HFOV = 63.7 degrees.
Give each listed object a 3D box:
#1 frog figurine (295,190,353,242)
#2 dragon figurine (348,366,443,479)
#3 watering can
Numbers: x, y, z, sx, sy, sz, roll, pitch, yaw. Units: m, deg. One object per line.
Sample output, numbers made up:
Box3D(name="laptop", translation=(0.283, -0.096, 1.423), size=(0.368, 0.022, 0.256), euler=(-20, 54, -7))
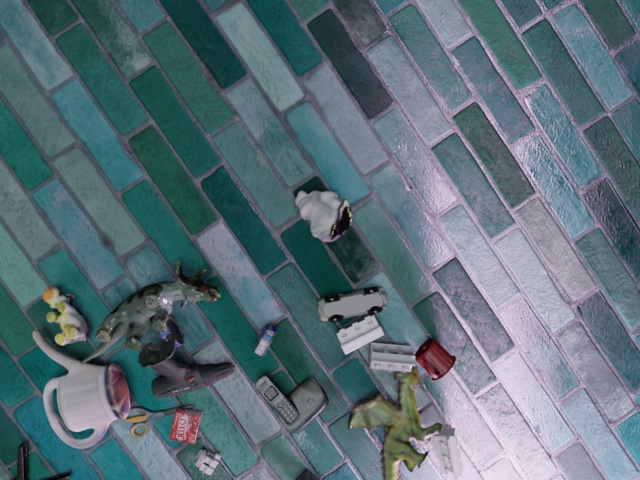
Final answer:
Box3D(name="frog figurine", translation=(0.004, -0.072, 1.437), size=(0.160, 0.123, 0.136), euler=(21, 103, 32))
Box3D(name="dragon figurine", translation=(0.192, 0.553, 1.468), size=(0.244, 0.121, 0.411), euler=(32, 86, 8))
Box3D(name="watering can", translation=(-0.648, 0.392, 1.403), size=(0.224, 0.104, 0.347), euler=(-14, 93, -3))
